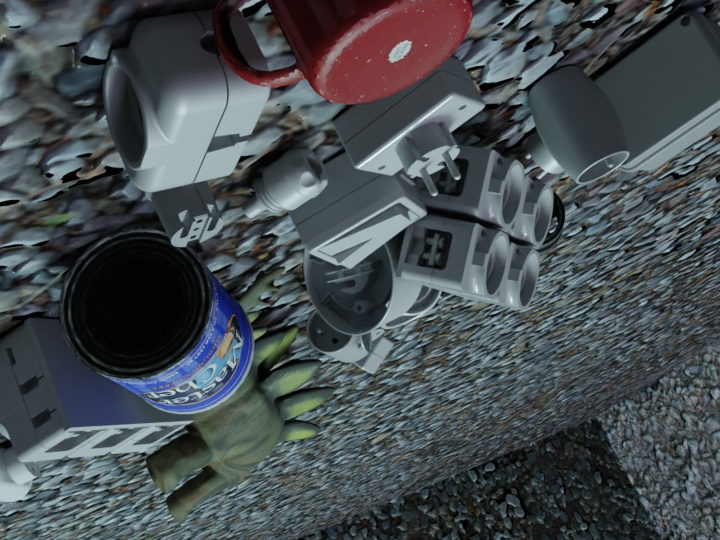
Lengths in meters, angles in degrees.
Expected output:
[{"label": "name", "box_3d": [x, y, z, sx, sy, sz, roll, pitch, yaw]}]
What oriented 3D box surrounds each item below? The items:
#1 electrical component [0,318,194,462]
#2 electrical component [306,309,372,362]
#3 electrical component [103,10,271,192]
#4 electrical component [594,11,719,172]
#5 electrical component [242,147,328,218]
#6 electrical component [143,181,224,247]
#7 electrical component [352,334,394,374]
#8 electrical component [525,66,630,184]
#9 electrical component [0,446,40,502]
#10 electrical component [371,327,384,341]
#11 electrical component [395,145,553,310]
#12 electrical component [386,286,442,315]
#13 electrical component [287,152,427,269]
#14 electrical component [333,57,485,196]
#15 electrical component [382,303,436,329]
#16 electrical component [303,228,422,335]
[{"label": "electrical component", "box_3d": [-0.210, 0.094, 0.832, 0.062, 0.089, 0.150, -32, 162, 20]}, {"label": "electrical component", "box_3d": [-0.020, 0.040, 0.968, 0.044, 0.079, 0.077, -11, 167, 10]}, {"label": "electrical component", "box_3d": [-0.091, -0.084, 0.542, 0.059, 0.053, 0.095, -16, 160, -29]}, {"label": "electrical component", "box_3d": [0.234, -0.134, 0.820, 0.113, 0.078, 0.057, -37, 163, 32]}, {"label": "electrical component", "box_3d": [-0.053, -0.054, 0.717, 0.061, 0.035, 0.035, -32, 162, 26]}, {"label": "electrical component", "box_3d": [-0.107, -0.042, 0.654, 0.040, 0.046, 0.040, -24, 163, -8]}, {"label": "electrical component", "box_3d": [0.004, 0.053, 1.075, 0.076, 0.066, 0.047, -56, 162, -2]}, {"label": "electrical component", "box_3d": [0.153, -0.099, 0.808, 0.043, 0.077, 0.079, -13, 159, -38]}, {"label": "electrical component", "box_3d": [-0.330, 0.187, 1.016, 0.079, 0.043, 0.077, -26, 163, 1]}, {"label": "electrical component", "box_3d": [-0.007, 0.042, 1.030, 0.045, 0.055, 0.045, -24, 163, -8]}, {"label": "electrical component", "box_3d": [0.101, -0.030, 0.863, 0.060, 0.105, 0.186, 12, 178, 24]}, {"label": "electrical component", "box_3d": [0.036, 0.006, 0.913, 0.058, 0.078, 0.057, -21, -159, -14]}, {"label": "electrical component", "box_3d": [0.003, -0.049, 0.768, 0.096, 0.061, 0.062, -30, 163, 13]}, {"label": "electrical component", "box_3d": [0.039, -0.084, 0.689, 0.083, 0.075, 0.047, -35, 161, 27]}, {"label": "electrical component", "box_3d": [0.033, 0.016, 1.004, 0.054, 0.059, 0.095, -30, 163, 12]}, {"label": "electrical component", "box_3d": [0.000, 0.000, 0.847, 0.099, 0.099, 0.064, -36, 167, 30]}]
